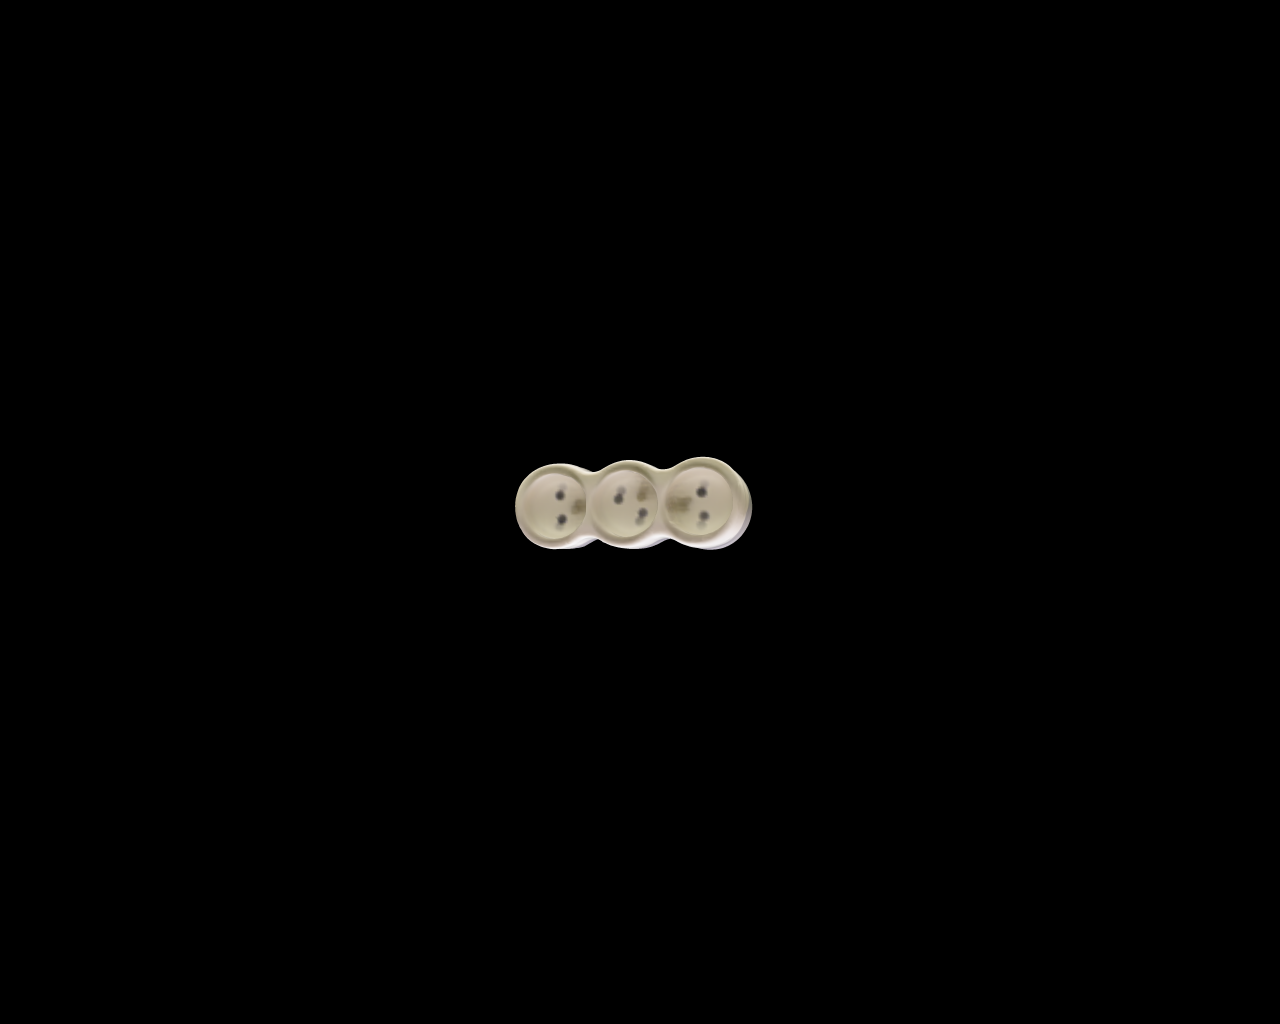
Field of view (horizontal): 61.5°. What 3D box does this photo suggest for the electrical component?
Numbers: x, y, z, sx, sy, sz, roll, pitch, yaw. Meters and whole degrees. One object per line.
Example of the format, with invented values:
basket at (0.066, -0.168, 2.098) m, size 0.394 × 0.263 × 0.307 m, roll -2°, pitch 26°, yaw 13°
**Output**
electrical component at (0.001, -0.003, 0.650) m, size 0.138 × 0.052 × 0.074 m, roll -1°, pitch -4°, yaw 15°
